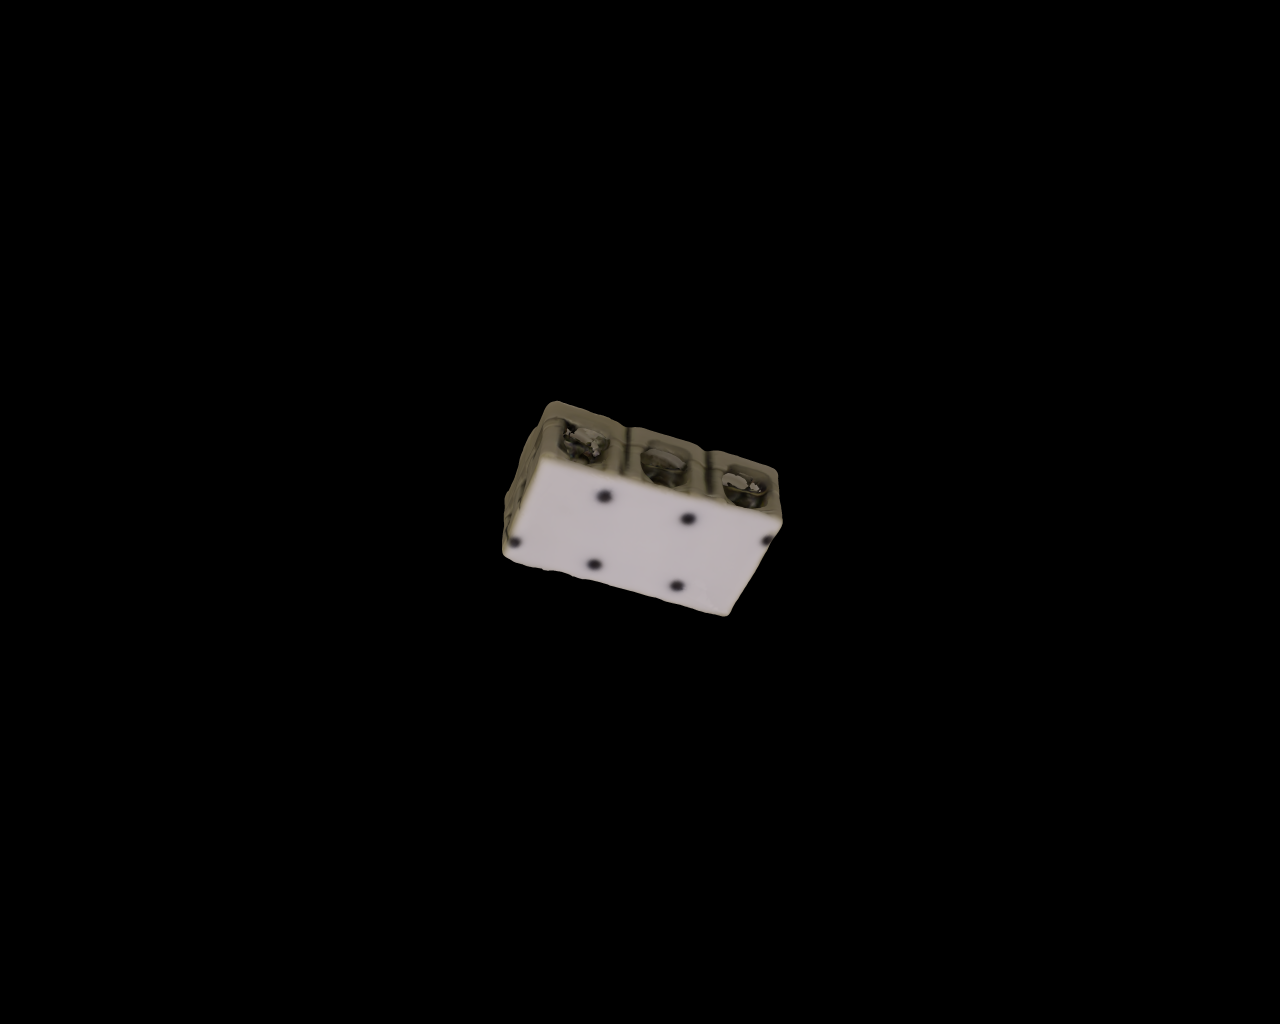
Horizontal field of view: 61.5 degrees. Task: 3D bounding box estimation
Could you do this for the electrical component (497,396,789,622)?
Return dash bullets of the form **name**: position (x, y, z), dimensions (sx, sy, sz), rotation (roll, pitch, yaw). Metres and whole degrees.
- **electrical component**: position (0.001, -0.003, 0.650), dimensions (0.150, 0.089, 0.062), rotation (17, 39, -14)
